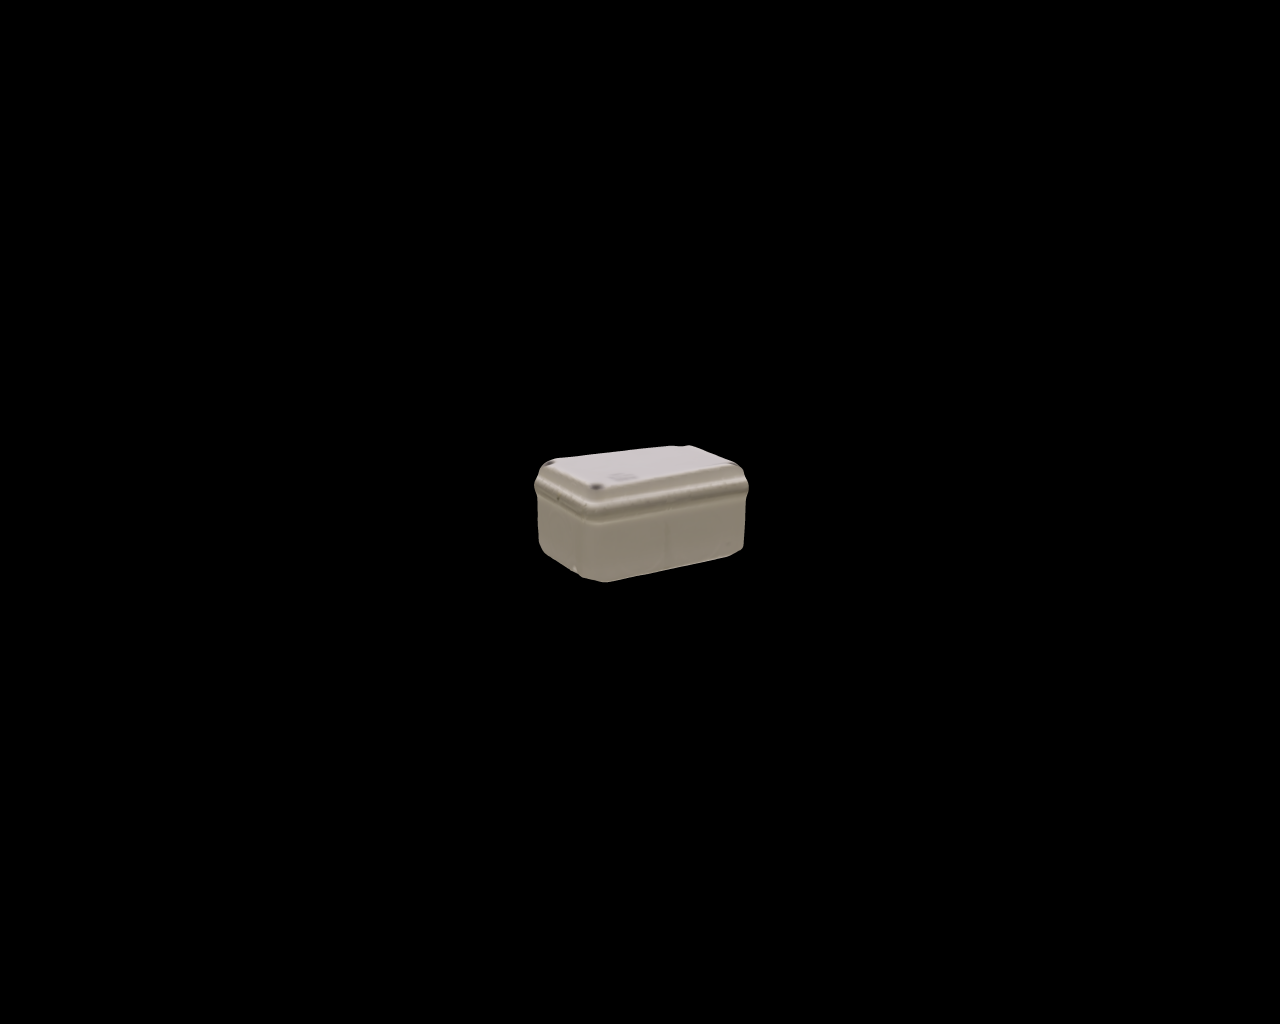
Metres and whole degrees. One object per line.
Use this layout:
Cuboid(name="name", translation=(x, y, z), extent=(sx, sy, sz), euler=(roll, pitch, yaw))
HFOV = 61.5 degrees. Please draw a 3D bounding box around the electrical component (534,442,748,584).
Cuboid(name="electrical component", translation=(0.001, -0.003, 0.650), extent=(0.113, 0.057, 0.078), euler=(-9, 19, -29))
